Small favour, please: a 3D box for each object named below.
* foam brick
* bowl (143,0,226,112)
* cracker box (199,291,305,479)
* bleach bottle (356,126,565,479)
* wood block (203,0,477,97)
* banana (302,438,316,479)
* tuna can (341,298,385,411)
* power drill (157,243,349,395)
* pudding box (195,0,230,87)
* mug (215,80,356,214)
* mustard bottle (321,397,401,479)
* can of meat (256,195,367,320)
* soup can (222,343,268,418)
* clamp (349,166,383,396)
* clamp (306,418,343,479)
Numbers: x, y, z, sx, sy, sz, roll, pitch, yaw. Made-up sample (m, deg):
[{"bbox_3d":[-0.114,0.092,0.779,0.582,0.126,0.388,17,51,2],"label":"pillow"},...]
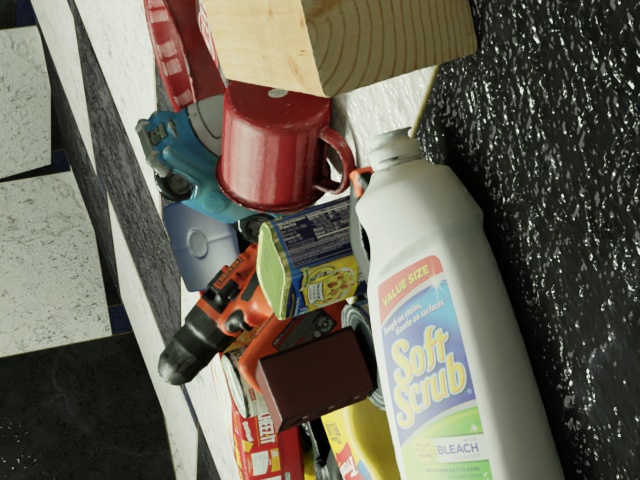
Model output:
[{"bbox_3d":[-0.005,0.108,0.820,0.053,0.078,0.051,105,143,-68],"label":"foam brick"},{"bbox_3d":[-0.128,-0.191,1.078,0.162,0.055,0.162,162,90,-75],"label":"bowl"},{"bbox_3d":[-0.078,0.170,1.212,0.214,0.072,0.164,-115,16,-51],"label":"cracker box"},{"bbox_3d":[0.070,0.059,0.633,0.103,0.067,0.251,-16,91,45],"label":"bleach bottle"},{"bbox_3d":[-0.001,-0.145,0.631,0.206,0.090,0.090,-150,44,-68],"label":"wood block"},{"bbox_3d":[-0.030,0.240,1.276,0.198,0.037,0.070,-153,70,-66],"label":"banana"},{"bbox_3d":[0.049,0.085,0.821,0.086,0.033,0.086,162,90,-75],"label":"tuna can"},{"bbox_3d":[-0.062,0.076,0.949,0.057,0.184,0.188,41,174,-25],"label":"power drill"},{"bbox_3d":[-0.082,-0.201,0.939,0.113,0.039,0.090,98,150,-57],"label":"pudding box"},{"bbox_3d":[-0.024,-0.075,0.816,0.117,0.093,0.081,30,141,21],"label":"mug"},{"bbox_3d":[0.043,0.186,0.911,0.191,0.058,0.096,70,160,4],"label":"mustard bottle"},{"bbox_3d":[0.000,0.014,0.816,0.102,0.083,0.057,100,149,-60],"label":"can of meat"},{"bbox_3d":[-0.035,0.124,1.028,0.069,0.102,0.068,162,90,-76],"label":"soup can"},{"bbox_3d":[0.053,0.036,0.730,0.120,0.039,0.171,-32,73,56],"label":"clamp"},{"bbox_3d":[0.018,0.232,1.089,0.165,0.036,0.210,-146,44,-68],"label":"clamp"}]
